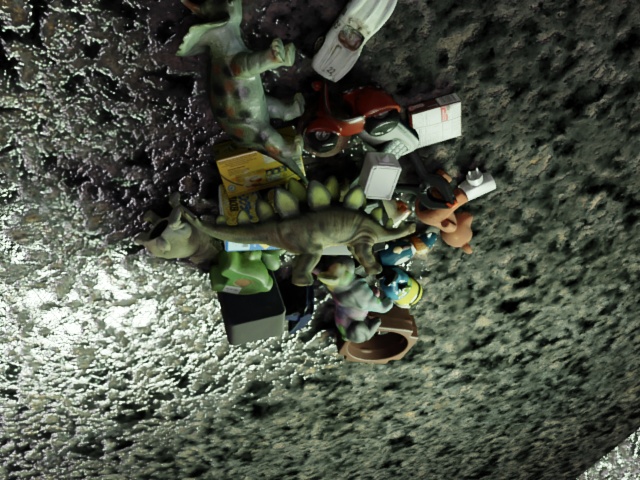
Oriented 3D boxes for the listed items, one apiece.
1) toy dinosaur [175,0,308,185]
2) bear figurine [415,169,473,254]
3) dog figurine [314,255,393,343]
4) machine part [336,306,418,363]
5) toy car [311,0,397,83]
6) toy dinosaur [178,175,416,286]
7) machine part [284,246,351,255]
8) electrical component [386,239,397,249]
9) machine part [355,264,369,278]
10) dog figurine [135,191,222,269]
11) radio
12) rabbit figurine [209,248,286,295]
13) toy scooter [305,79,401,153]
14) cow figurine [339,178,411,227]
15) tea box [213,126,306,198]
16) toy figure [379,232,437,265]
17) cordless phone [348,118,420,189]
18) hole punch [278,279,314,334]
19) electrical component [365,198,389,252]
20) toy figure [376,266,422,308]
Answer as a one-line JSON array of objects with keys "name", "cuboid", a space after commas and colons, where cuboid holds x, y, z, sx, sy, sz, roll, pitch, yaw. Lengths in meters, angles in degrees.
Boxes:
[{"name": "toy dinosaur", "cuboid": [-0.132, -0.251, 0.953, 0.192, 0.131, 0.404, 1, 127, 12]}, {"name": "bear figurine", "cuboid": [0.321, -0.058, 1.289, 0.195, 0.120, 0.132, 28, 114, -36]}, {"name": "dog figurine", "cuboid": [0.055, 0.140, 1.334, 0.219, 0.109, 0.191, 30, 97, -24]}, {"name": "machine part", "cuboid": [0.157, 0.264, 1.514, 0.201, 0.087, 0.200, 7, 140, -16]}, {"name": "toy car", "cuboid": [0.060, -0.381, 0.972, 0.073, 0.056, 0.201, 24, 120, -31]}, {"name": "toy dinosaur", "cuboid": [-0.023, -0.021, 1.029, 0.471, 0.105, 0.198, -7, 103, -19]}, {"name": "machine part", "cuboid": [-0.003, -0.004, 1.267, 0.243, 0.079, 0.079, 2, 129, -16]}, {"name": "electrical component", "cuboid": [0.153, -0.021, 1.318, 0.078, 0.045, 0.102, -14, 132, -3]}, {"name": "machine part", "cuboid": [0.087, 0.088, 1.399, 0.139, 0.039, 0.084, -26, 127, 9]}, {"name": "dog figurine", "cuboid": [-0.278, 0.016, 1.145, 0.121, 0.172, 0.190, -27, 126, 21]}, {"name": "radio", "cuboid": [-0.164, 0.124, 1.230, 0.131, 0.230, 0.073, -7, 132, -16]}, {"name": "rabbit figurine", "cuboid": [-0.155, 0.023, 1.178, 0.159, 0.170, 0.121, 8, 145, -16]}, {"name": "toy scooter", "cuboid": [0.051, -0.247, 0.996, 0.184, 0.135, 0.075, -18, 166, -4]}, {"name": "cow figurine", "cuboid": [0.094, -0.076, 1.219, 0.195, 0.085, 0.127, 32, 103, -16]}, {"name": "tea box", "cuboid": [-0.123, -0.160, 1.101, 0.170, 0.068, 0.098, -13, 131, -4]}, {"name": "toy figure", "cuboid": [0.227, 0.021, 1.370, 0.154, 0.064, 0.057, -18, 106, 4]}, {"name": "cordless phone", "cuboid": [0.100, -0.189, 1.114, 0.146, 0.089, 0.184, 30, 109, -35]}, {"name": "hole punch", "cuboid": [-0.060, 0.164, 1.363, 0.116, 0.142, 0.092, -22, 132, 22]}, {"name": "electrical component", "cuboid": [0.113, -0.038, 1.163, 0.075, 0.048, 0.119, -20, 105, -3]}, {"name": "toy figure", "cuboid": [0.214, 0.123, 1.421, 0.089, 0.082, 0.180, -26, 143, 13]}]
